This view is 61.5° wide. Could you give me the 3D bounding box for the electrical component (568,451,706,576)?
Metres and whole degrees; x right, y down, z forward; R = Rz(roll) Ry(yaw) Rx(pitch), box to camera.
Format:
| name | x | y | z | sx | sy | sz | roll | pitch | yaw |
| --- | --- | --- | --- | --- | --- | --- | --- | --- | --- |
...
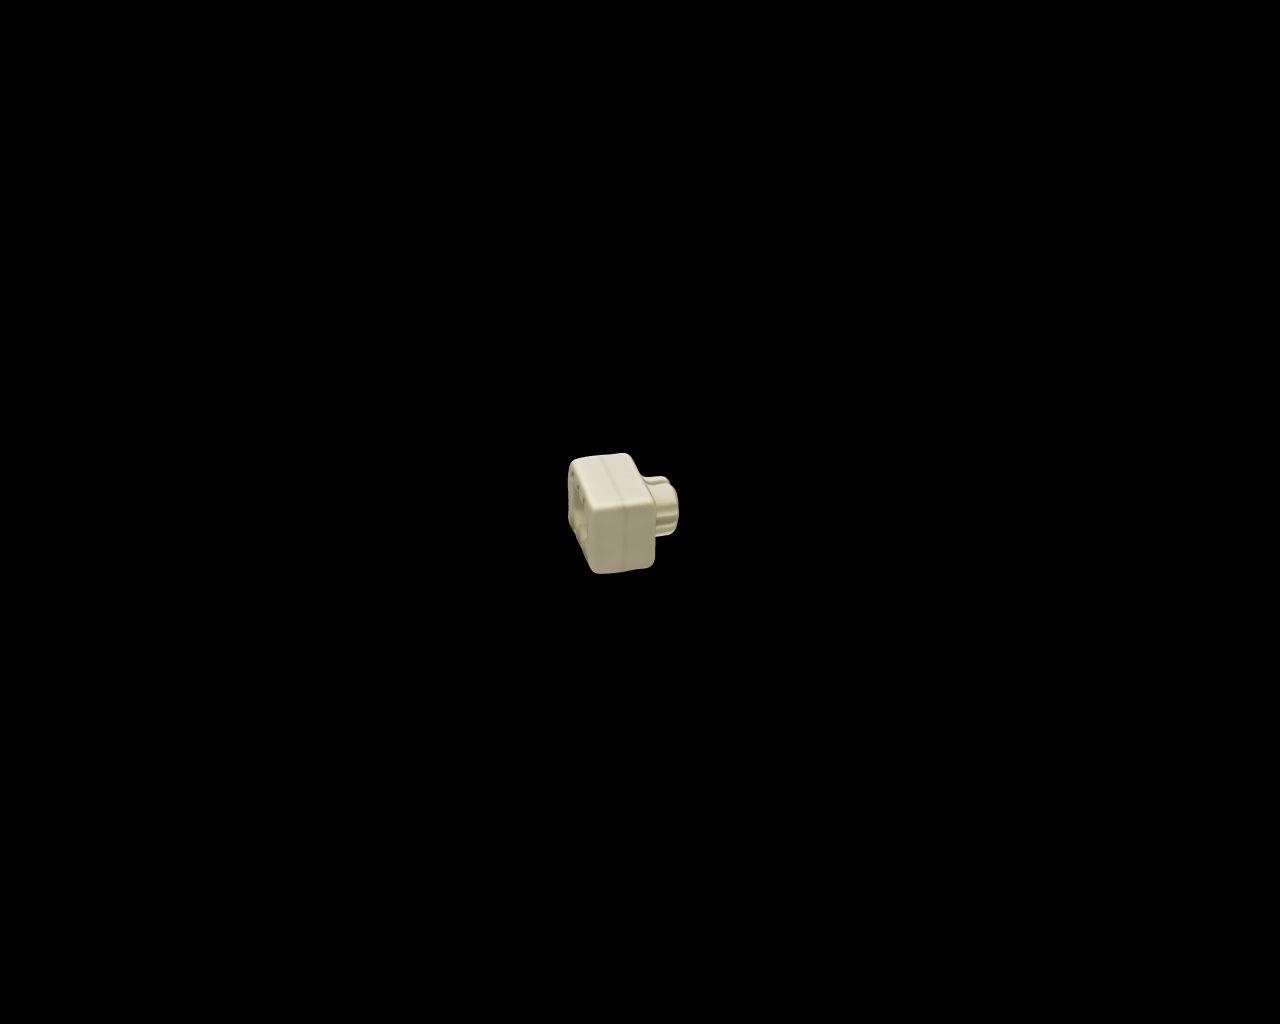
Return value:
| name | x | y | z | sx | sy | sz | roll | pitch | yaw |
| --- | --- | --- | --- | --- | --- | --- | --- | --- | --- |
| electrical component | 0.001 | -0.003 | 0.650 | 0.077 | 0.047 | 0.066 | -8 | 31 | -13 |
